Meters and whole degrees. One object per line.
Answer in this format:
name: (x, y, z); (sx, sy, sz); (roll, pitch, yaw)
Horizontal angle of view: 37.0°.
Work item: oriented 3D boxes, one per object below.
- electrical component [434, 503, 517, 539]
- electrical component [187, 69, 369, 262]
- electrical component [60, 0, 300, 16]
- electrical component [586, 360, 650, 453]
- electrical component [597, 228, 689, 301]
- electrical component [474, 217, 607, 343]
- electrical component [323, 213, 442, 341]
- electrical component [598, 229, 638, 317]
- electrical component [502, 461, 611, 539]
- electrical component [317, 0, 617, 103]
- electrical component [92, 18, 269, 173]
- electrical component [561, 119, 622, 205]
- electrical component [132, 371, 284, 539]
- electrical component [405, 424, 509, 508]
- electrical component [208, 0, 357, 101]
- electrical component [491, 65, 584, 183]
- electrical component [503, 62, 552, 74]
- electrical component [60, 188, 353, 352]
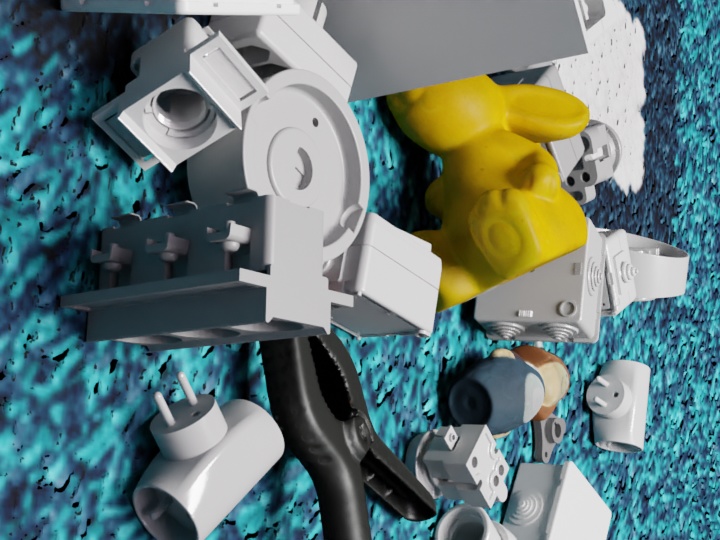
electrical component: (0.086, 0.199, 0.777); (0.055, 0.045, 0.045); (45, 53, -41)
electrical component: (-0.051, -0.056, 0.614); (0.108, 0.060, 0.108); (8, 80, -52)
electrical component: (-0.090, -0.154, 0.543); (0.100, 0.100, 0.048); (-17, 112, -52)
electrical component: (0.232, 0.119, 0.978); (0.079, 0.043, 0.077); (33, 61, -46)
electrical component: (0.245, -0.006, 0.969); (0.099, 0.099, 0.064); (-9, 100, -53)
electrical component: (0.137, 0.006, 0.823); (0.048, 0.100, 0.099); (39, 55, -58)
electrical component: (0.000, 0.000, 0.673); (0.096, 0.062, 0.061); (32, 61, -46)
electrical component: (0.185, 0.003, 0.886); (0.061, 0.096, 0.061); (-25, 106, -55)
electrical component: (0.155, 0.211, 0.863); (0.099, 0.048, 0.099); (50, 49, -37)
electrical component: (0.051, -0.174, 0.657); (0.060, 0.186, 0.105); (-42, 119, -46)
electrical component: (-0.093, -0.093, 0.554); (0.042, 0.081, 0.063); (48, 22, -39)
electrical component: (0.194, -0.101, 0.943); (0.057, 0.058, 0.078); (-23, 105, -49)
electrical component: (-0.085, 0.092, 0.566); (0.077, 0.043, 0.079); (-43, 119, -46)
electrical component: (0.065, 0.135, 0.748); (0.048, 0.055, 0.066); (-56, 128, -40)
electrical component: (-0.042, -0.143, 0.645); (0.083, 0.047, 0.075); (38, 57, -44)
electrical component: (0.137, -0.109, 0.865); (0.061, 0.062, 0.096); (-50, 124, -43)
electrical component: (0.139, -0.181, 0.890); (0.062, 0.043, 0.043); (-1, 87, -54)
electrical component: (-0.075, 0.002, 0.525); (0.079, 0.121, 0.063); (16, 71, -51)
